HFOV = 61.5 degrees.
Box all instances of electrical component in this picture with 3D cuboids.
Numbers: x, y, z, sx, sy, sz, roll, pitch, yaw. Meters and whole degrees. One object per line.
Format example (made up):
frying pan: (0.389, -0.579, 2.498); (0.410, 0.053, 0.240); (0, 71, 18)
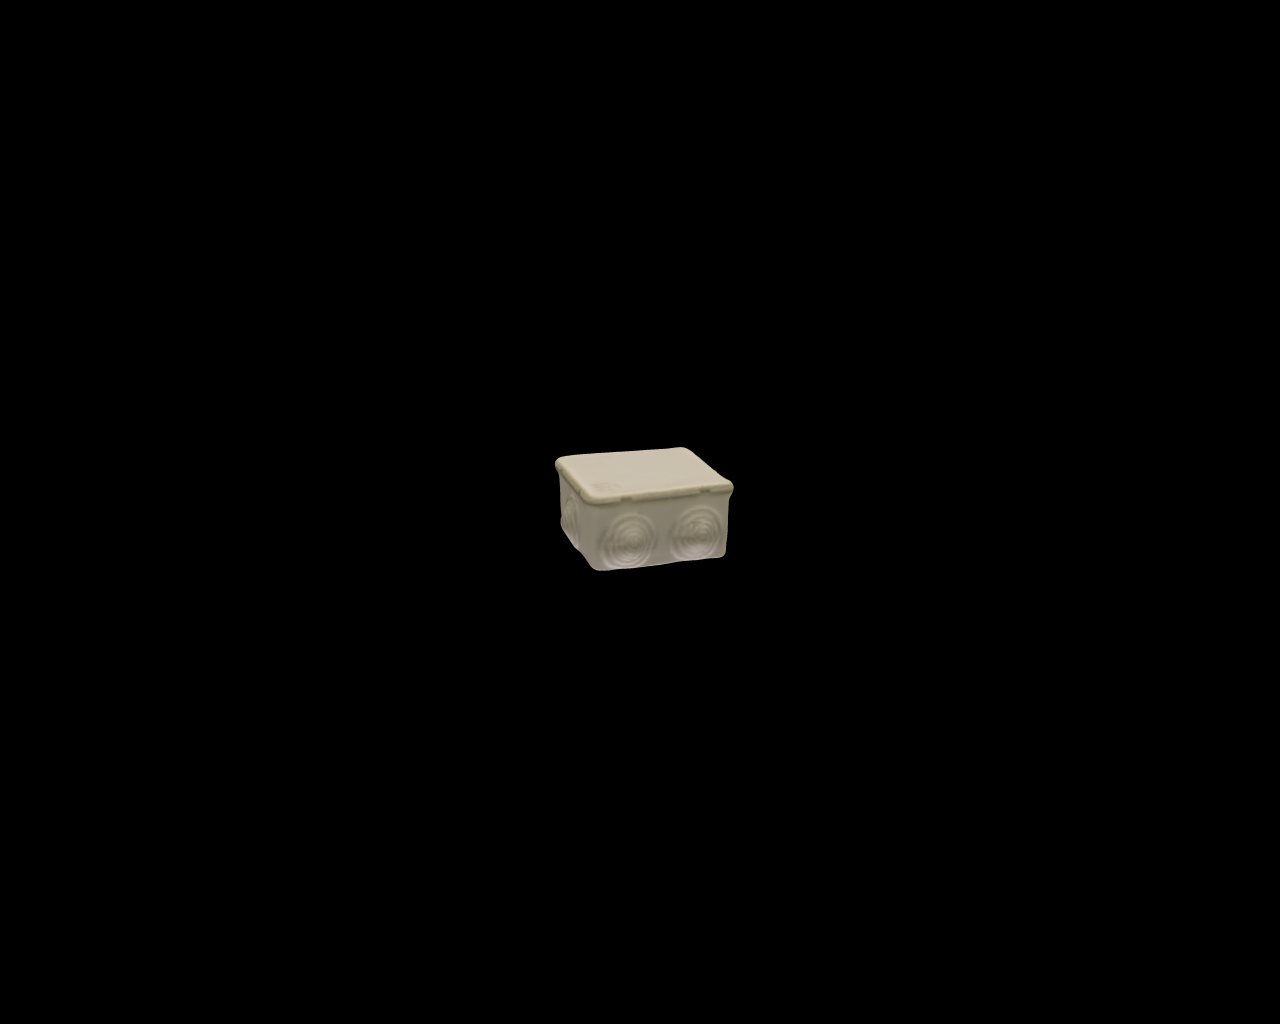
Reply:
electrical component: (0.001, -0.003, 0.650); (0.100, 0.048, 0.100); (-6, 20, -16)
